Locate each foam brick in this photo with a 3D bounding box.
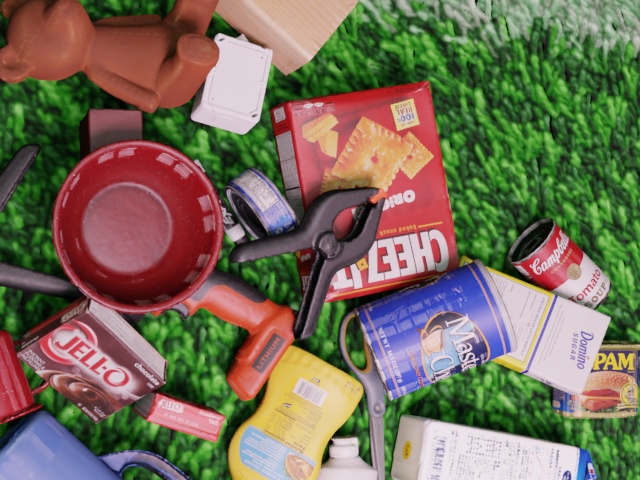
[{"bbox_3d":[-0.205,-0.097,1.047,0.053,0.078,0.051,-1,86,-19],"label":"foam brick"}]

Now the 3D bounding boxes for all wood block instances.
[{"bbox_3d":[-0.072,-0.277,1.094,0.206,0.090,0.090,41,77,-13],"label":"wood block"}]

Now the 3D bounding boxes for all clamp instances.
[{"bbox_3d":[-0.007,0.001,1.055,0.120,0.039,0.171,43,76,-29],"label":"clamp"},{"bbox_3d":[-0.325,0.022,1.020,0.209,0.036,0.164,-30,88,-16],"label":"clamp"}]

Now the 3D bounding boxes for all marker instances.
[{"bbox_3d":[-0.102,-0.029,1.109,0.020,0.020,0.121,-36,99,-17],"label":"marker"}]

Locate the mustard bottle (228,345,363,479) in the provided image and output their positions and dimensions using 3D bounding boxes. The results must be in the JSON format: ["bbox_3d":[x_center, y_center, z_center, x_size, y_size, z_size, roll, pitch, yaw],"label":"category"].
[{"bbox_3d":[-0.039,0.211,1.096,0.096,0.058,0.191,29,79,4],"label":"mustard bottle"}]

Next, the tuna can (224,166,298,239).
[{"bbox_3d":[-0.060,-0.031,1.088,0.033,0.086,0.086,-37,99,-15],"label":"tuna can"}]

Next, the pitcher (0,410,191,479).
[{"bbox_3d":[-0.210,0.272,1.008,0.145,0.149,0.243,-40,98,20],"label":"pitcher"}]

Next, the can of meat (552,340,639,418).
[{"bbox_3d":[0.315,0.158,1.221,0.102,0.057,0.084,2,89,-18],"label":"can of meat"}]

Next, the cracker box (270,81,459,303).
[{"bbox_3d":[0.050,-0.051,1.133,0.164,0.072,0.214,-10,91,-18],"label":"cracker box"}]

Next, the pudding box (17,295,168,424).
[{"bbox_3d":[-0.213,0.112,1.009,0.090,0.039,0.113,-31,122,20],"label":"pudding box"}]

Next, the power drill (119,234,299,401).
[{"bbox_3d":[-0.127,0.080,1.076,0.187,0.057,0.184,38,81,-14],"label":"power drill"}]

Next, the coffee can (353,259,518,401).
[{"bbox_3d":[0.117,0.092,1.095,0.140,0.103,0.103,-22,95,0],"label":"coffee can"}]

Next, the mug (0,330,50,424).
[{"bbox_3d":[-0.308,0.131,1.001,0.117,0.093,0.081,-19,89,-36],"label":"mug"}]

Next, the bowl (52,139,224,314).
[{"bbox_3d":[-0.175,-0.012,1.004,0.161,0.055,0.162,1,88,-23],"label":"bowl"}]

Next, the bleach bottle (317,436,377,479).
[{"bbox_3d":[0.039,0.333,1.118,0.102,0.068,0.251,-1,86,-20],"label":"bleach bottle"}]

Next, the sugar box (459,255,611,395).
[{"bbox_3d":[0.216,0.094,1.168,0.176,0.048,0.093,24,81,3],"label":"sugar box"}]

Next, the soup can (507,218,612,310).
[{"bbox_3d":[0.271,0.034,1.206,0.102,0.069,0.068,44,75,-13],"label":"soup can"}]

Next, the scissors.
[{"bbox_3d":[0.076,0.169,1.161,0.096,0.016,0.202,-18,93,-18],"label":"scissors"}]

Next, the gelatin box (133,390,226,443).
[{"bbox_3d":[-0.139,0.170,1.050,0.073,0.089,0.030,22,81,-16],"label":"gelatin box"}]
